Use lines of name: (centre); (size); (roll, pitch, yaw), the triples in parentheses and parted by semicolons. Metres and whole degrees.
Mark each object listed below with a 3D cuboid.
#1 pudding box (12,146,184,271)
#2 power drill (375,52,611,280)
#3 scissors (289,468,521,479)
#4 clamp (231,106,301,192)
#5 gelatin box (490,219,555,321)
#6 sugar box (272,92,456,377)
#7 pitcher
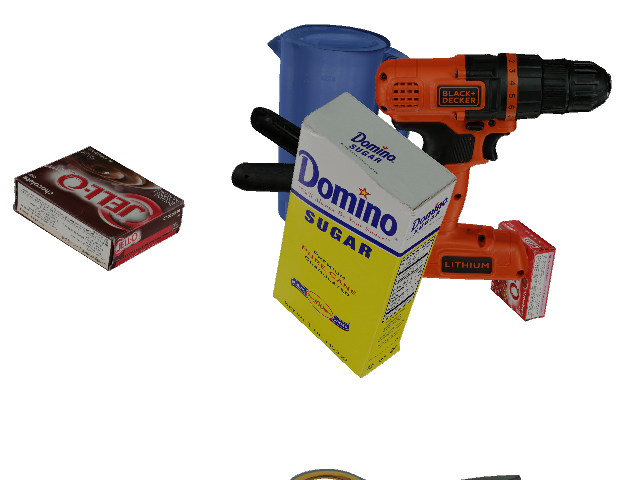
pudding box: (-0.186, -0.029, 0.895); (0.114, 0.039, 0.089); (28, 34, 22)
power drill: (0.137, -0.061, 0.872); (0.184, 0.188, 0.057); (2, 24, 7)
scissors: (0.069, 0.222, 0.854); (0.201, 0.096, 0.016); (5, -45, -6)
clamp: (0.015, -0.061, 1.024); (0.210, 0.036, 0.164); (21, 28, 1)
gelatin box: (0.221, 0.032, 1.175); (0.030, 0.089, 0.073); (-10, 30, -21)
sugar box: (0.021, 0.002, 0.676); (0.048, 0.176, 0.093); (-36, 63, -29)
pitcher: (0.019, -0.136, 1.310); (0.144, 0.243, 0.149); (-9, 27, -28)
